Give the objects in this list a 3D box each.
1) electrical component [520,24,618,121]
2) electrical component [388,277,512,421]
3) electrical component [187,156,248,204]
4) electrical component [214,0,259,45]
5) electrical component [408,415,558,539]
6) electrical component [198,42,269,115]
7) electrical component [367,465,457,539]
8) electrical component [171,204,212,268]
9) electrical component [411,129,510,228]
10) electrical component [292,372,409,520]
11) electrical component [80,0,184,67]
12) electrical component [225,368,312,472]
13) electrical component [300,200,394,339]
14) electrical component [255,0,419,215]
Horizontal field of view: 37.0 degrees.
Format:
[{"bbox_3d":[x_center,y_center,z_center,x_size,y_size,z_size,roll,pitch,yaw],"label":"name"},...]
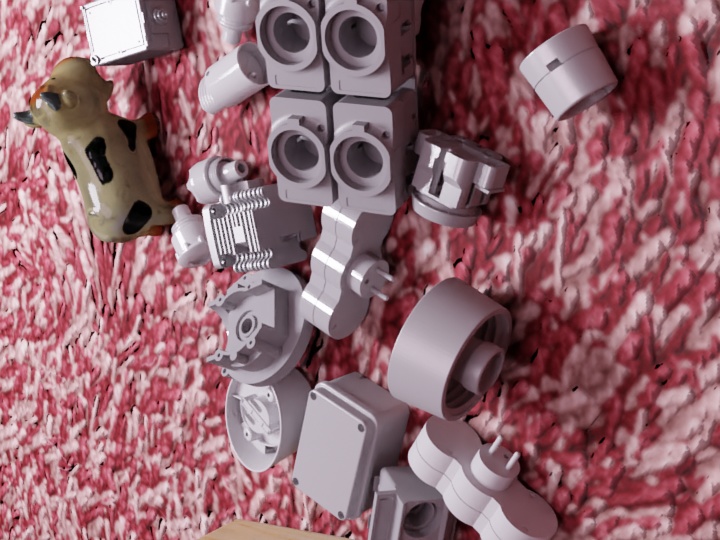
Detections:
[{"bbox_3d":[0.148,-0.138,0.758,0.055,0.055,0.047,-38,79,41],"label":"electrical component"},{"bbox_3d":[0.078,0.067,0.842,0.060,0.108,0.108,27,118,28],"label":"electrical component"},{"bbox_3d":[-0.134,-0.089,1.033,0.062,0.043,0.043,-17,89,42],"label":"electrical component"},{"bbox_3d":[-0.111,-0.235,0.976,0.048,0.048,0.062,41,132,27],"label":"electrical component"},{"bbox_3d":[0.106,0.167,0.876,0.138,0.052,0.073,44,126,25],"label":"electrical component"},{"bbox_3d":[-0.121,-0.175,0.999,0.081,0.043,0.043,-23,85,43],"label":"electrical component"},{"bbox_3d":[0.038,0.237,0.943,0.063,0.079,0.121,-130,44,-60],"label":"electrical component"},{"bbox_3d":[-0.170,-0.036,1.080,0.048,0.048,0.062,-45,64,40],"label":"electrical component"},{"bbox_3d":[0.073,-0.069,0.842,0.078,0.058,0.057,32,118,32],"label":"electrical component"},{"bbox_3d":[-0.010,0.160,0.976,0.078,0.057,0.113,29,119,34],"label":"electrical component"},{"bbox_3d":[-0.218,-0.241,1.063,0.096,0.061,0.061,-7,96,35],"label":"electrical component"},{"bbox_3d":[-0.090,0.138,1.038,0.099,0.064,0.099,12,109,40],"label":"electrical component"},{"bbox_3d":[0.000,0.000,0.928,0.074,0.052,0.138,32,120,32],"label":"electrical component"},{"bbox_3d":[-0.016,-0.141,0.837,0.105,0.060,0.186,9,120,22],"label":"electrical component"}]
